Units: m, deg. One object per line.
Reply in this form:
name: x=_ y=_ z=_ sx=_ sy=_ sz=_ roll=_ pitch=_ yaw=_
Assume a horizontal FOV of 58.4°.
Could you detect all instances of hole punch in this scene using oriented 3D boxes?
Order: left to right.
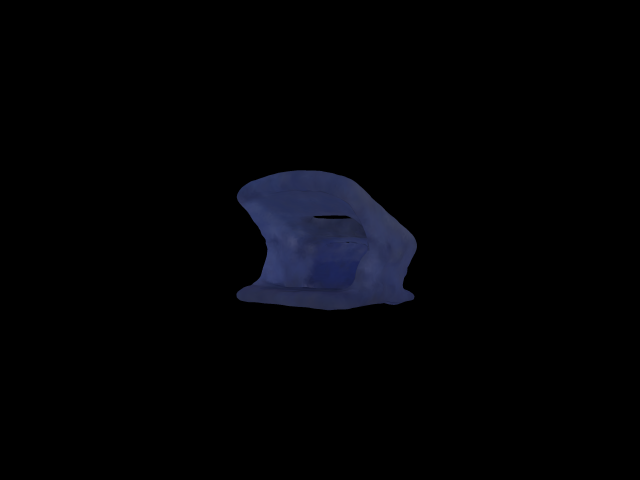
hole punch: x=0.004 y=0.001 z=0.400 sx=0.108 sy=0.091 sz=0.101 roll=0 pitch=0 yaw=40
